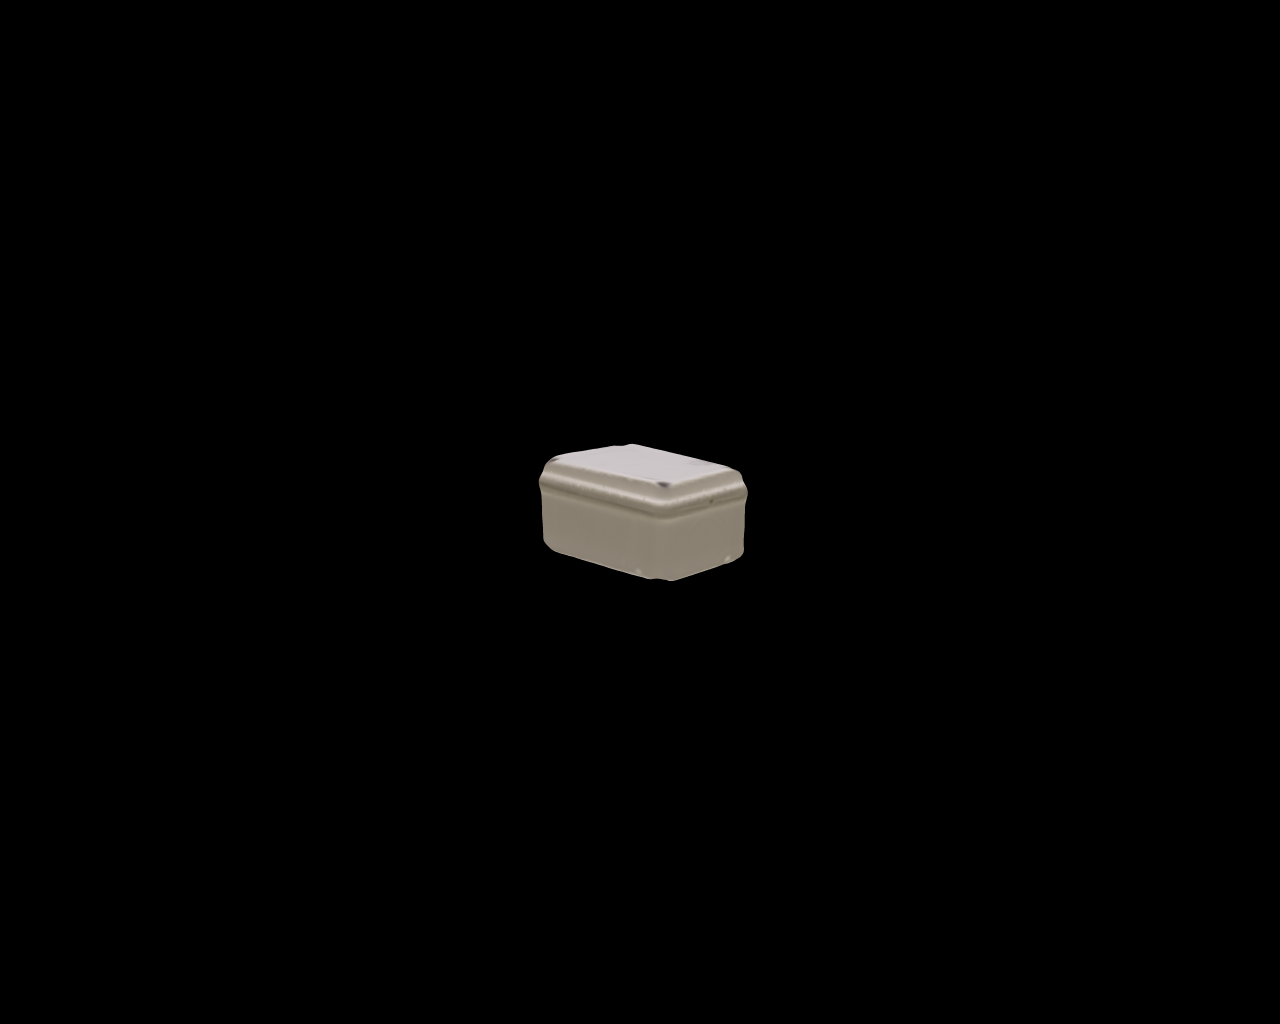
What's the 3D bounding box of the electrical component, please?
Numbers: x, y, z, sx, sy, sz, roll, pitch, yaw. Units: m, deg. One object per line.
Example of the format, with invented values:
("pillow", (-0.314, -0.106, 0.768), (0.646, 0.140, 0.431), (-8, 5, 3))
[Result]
("electrical component", (0.001, -0.003, 0.650), (0.078, 0.057, 0.113), (-14, 20, -42))
